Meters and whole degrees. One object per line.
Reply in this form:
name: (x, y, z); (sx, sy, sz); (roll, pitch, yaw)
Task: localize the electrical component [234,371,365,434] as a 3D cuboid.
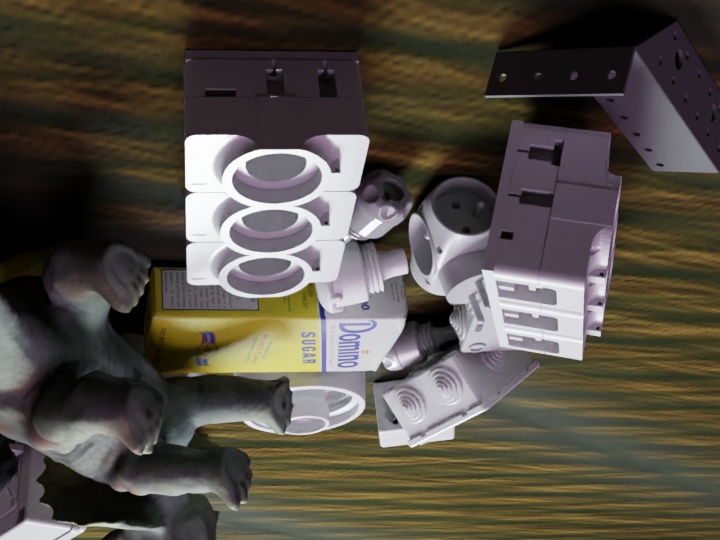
electrical component: (-0.046, 0.096, 0.853); (0.108, 0.060, 0.108); (-5, 151, -3)

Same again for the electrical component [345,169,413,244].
electrical component: (0.004, -0.034, 0.656); (0.035, 0.035, 0.061); (12, 148, -30)

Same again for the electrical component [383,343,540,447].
electrical component: (0.077, 0.086, 0.837); (0.100, 0.048, 0.100); (-35, 176, 41)

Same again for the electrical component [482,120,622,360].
electrical component: (0.116, -0.011, 0.629); (0.062, 0.089, 0.150); (9, 163, 14)

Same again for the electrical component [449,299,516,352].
electrical component: (0.115, 0.019, 0.761); (0.100, 0.048, 0.099); (-2, 151, -8)

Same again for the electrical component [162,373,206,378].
electrical component: (-0.139, 0.086, 0.839); (0.044, 0.044, 0.065); (-9, 147, 4)

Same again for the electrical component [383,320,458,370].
electrical component: (0.046, 0.055, 0.826); (0.061, 0.035, 0.035); (-17, 150, 13)

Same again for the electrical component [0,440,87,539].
electrical component: (-0.277, 0.179, 0.908); (0.056, 0.108, 0.109); (20, 142, -35)

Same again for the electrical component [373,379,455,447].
electrical component: (0.048, 0.132, 0.952); (0.066, 0.047, 0.076); (-7, 151, 0)

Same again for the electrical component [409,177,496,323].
electrical component: (0.064, -0.005, 0.675); (0.044, 0.079, 0.077); (-13, 153, -15)

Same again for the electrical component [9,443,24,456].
electrical component: (-0.312, 0.144, 0.882); (0.042, 0.063, 0.081); (19, 142, -37)

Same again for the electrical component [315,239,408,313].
electrical component: (0.000, 0.000, 0.708); (0.062, 0.048, 0.048); (-12, 151, -4)

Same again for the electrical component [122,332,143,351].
electrical component: (-0.186, 0.076, 0.810); (0.040, 0.040, 0.078); (22, 140, -41)

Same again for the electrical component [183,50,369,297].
electrical component: (-0.051, -0.047, 0.592); (0.089, 0.061, 0.150); (-1, 151, -9)
